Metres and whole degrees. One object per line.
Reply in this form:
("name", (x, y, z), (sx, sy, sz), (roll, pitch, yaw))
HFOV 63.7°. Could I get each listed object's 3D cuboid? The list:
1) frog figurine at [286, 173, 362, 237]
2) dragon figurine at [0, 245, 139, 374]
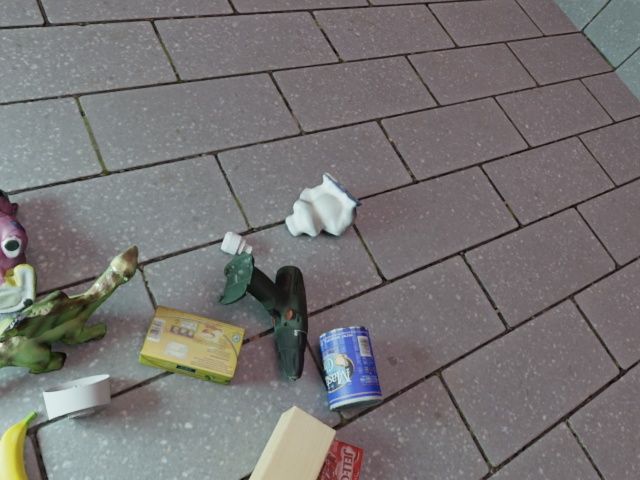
("frog figurine", (0.004, -0.060, 1.192), (0.159, 0.123, 0.137), (-45, 92, 0))
("dragon figurine", (-0.449, 0.139, 0.790), (0.122, 0.238, 0.417), (48, 53, 3))
